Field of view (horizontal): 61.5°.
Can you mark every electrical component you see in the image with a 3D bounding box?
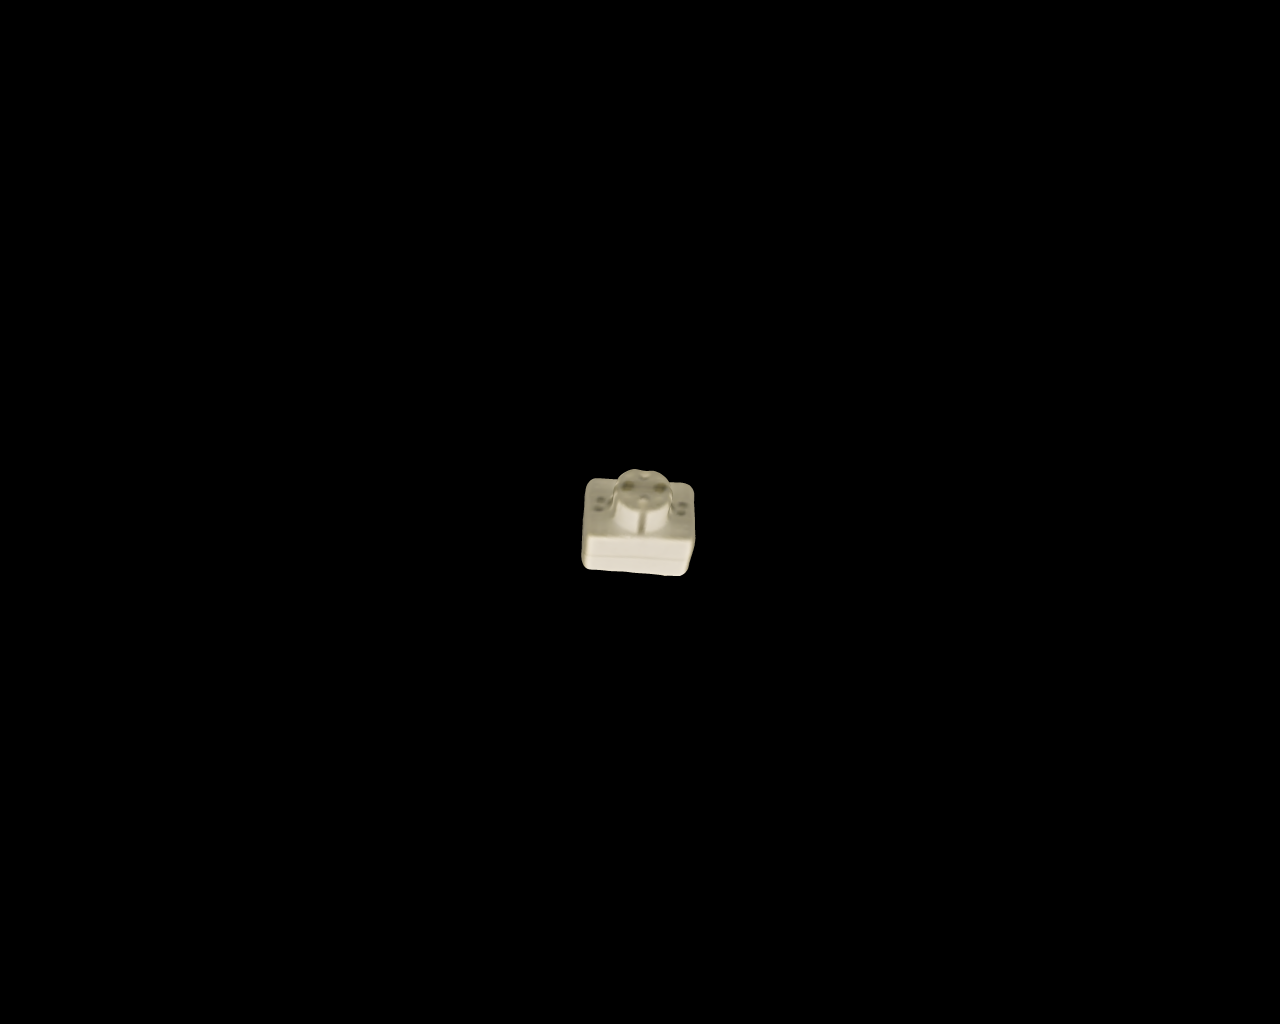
[{"bbox_3d":[0.001,-0.003,0.650,0.066,0.047,0.076,4,-39,-4],"label":"electrical component"}]
